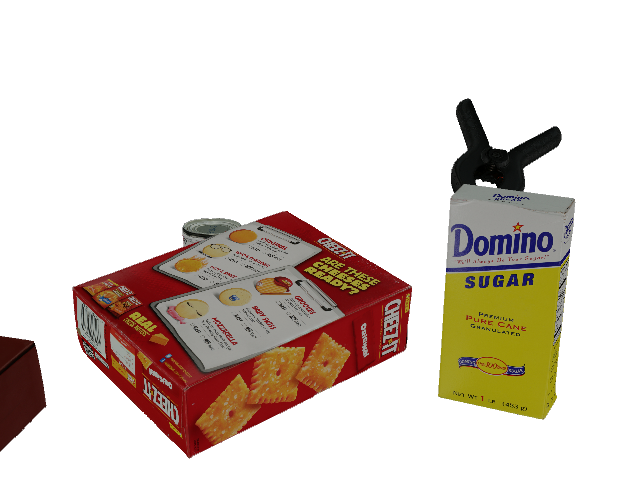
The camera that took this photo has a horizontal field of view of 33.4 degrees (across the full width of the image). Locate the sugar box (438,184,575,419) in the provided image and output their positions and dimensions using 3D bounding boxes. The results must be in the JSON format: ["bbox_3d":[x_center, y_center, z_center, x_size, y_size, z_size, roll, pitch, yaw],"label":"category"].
[{"bbox_3d":[0.147,0.049,0.854,0.093,0.176,0.048,9,23,22],"label":"sugar box"}]

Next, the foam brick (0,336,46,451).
[{"bbox_3d":[-0.224,0.103,0.692,0.053,0.051,0.078,6,29,22],"label":"foam brick"}]

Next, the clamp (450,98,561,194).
[{"bbox_3d":[0.180,-0.089,1.160,0.120,0.039,0.171,22,49,19],"label":"clamp"}]

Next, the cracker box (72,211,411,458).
[{"bbox_3d":[-0.061,0.064,0.842,0.213,0.072,0.164,-21,37,-34],"label":"cracker box"}]

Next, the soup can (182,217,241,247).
[{"bbox_3d":[-0.120,0.032,1.187,0.068,0.102,0.068,1,17,-1],"label":"soup can"}]
